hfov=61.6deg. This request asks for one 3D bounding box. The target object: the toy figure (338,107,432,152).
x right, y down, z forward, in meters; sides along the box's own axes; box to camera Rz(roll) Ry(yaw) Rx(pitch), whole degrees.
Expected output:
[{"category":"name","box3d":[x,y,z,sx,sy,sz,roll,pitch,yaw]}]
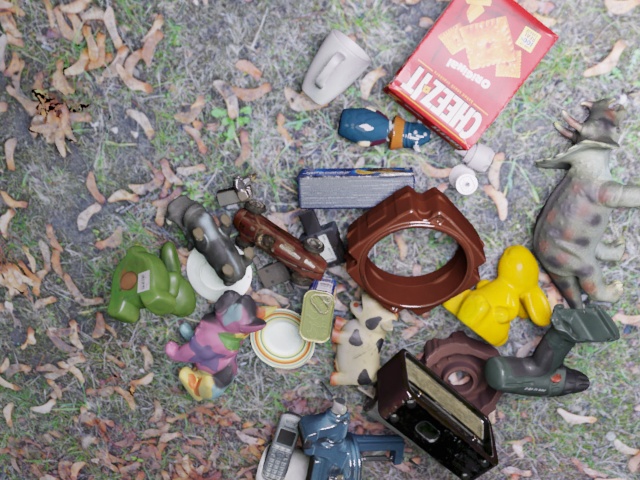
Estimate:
[{"category":"toy figure","box3d":[0.109,-0.185,0.902,0.155,0.058,0.064,11,114,-1]}]

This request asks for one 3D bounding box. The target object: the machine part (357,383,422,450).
[{"category":"machine part","box3d":[0.173,0.348,1.051,0.243,0.079,0.079,35,109,-5]}]

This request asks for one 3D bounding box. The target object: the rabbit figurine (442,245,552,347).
[{"category":"rabbit figurine","box3d":[0.326,0.096,0.936,0.162,0.122,0.173,33,90,-6]}]

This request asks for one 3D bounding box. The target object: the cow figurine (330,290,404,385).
[{"category":"cow figurine","box3d":[0.086,0.184,1.008,0.127,0.085,0.194,5,111,5]}]

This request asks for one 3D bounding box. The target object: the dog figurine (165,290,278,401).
[{"category":"dog figurine","box3d":[-0.172,0.195,1.020,0.219,0.108,0.191,-23,101,21]}]

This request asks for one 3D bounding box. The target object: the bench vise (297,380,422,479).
[{"category":"bench vise","box3d":[0.071,0.408,1.061,0.241,0.129,0.223,6,94,-16]}]

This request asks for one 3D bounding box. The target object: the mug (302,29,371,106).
[{"category":"mug","box3d":[0.019,-0.267,0.865,0.081,0.109,0.107,36,120,-10]}]

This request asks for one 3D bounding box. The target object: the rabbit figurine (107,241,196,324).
[{"category":"rabbit figurine","box3d":[-0.304,0.089,1.006,0.121,0.170,0.159,-25,61,13]}]

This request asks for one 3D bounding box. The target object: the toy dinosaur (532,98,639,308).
[{"category":"toy dinosaur","box3d":[0.423,-0.024,0.885,0.192,0.131,0.404,17,114,15]}]

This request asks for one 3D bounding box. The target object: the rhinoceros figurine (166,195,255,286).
[{"category":"rhinoceros figurine","box3d":[-0.200,-0.004,0.977,0.073,0.112,0.190,-41,92,-25]}]

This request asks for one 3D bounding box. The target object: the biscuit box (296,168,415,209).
[{"category":"biscuit box","box3d":[0.062,-0.091,0.935,0.203,0.059,0.062,0,109,7]}]

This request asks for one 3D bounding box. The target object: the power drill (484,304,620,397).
[{"category":"power drill","box3d":[0.414,0.198,0.925,0.232,0.086,0.207,4,139,-16]}]

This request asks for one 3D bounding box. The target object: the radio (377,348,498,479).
[{"category":"radio","box3d":[0.206,0.310,0.949,0.229,0.131,0.073,39,111,-8]}]

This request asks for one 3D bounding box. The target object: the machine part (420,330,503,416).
[{"category":"machine part","box3d":[0.266,0.261,1.024,0.179,0.056,0.179,2,109,7]}]

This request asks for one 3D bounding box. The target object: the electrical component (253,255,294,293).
[{"category":"electrical component","box3d":[-0.088,0.064,1.025,0.063,0.021,0.094,-24,104,14]}]

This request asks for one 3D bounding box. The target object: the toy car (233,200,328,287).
[{"category":"toy car","box3d":[-0.076,0.007,0.956,0.202,0.053,0.089,35,118,22]}]

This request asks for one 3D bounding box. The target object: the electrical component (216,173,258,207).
[{"category":"electrical component","box3d":[-0.145,-0.090,0.947,0.078,0.102,0.045,-10,103,1]}]

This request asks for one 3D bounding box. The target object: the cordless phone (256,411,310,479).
[{"category":"cordless phone","box3d":[-0.043,0.444,1.111,0.147,0.089,0.184,19,105,2]}]

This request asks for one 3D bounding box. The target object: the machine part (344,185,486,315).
[{"category":"machine part","box3d":[0.158,0.024,0.910,0.201,0.087,0.201,-35,119,26]}]

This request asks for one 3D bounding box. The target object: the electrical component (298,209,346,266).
[{"category":"electrical component","box3d":[-0.002,-0.003,0.978,0.075,0.048,0.119,-25,102,14]}]
